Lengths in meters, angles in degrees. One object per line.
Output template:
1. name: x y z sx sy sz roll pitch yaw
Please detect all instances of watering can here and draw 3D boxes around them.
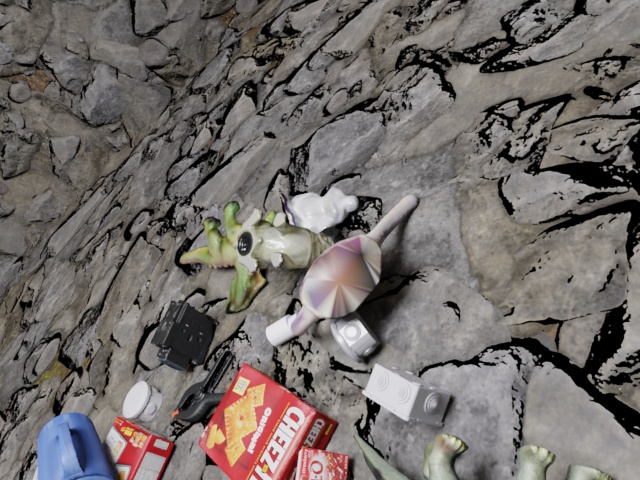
1. watering can: 0.065 0.033 0.903 0.349 0.104 0.223 -49 -4 -5

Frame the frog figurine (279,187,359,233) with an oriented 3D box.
1. frog figurine: 0.003 -0.056 1.117 0.160 0.120 0.140 -12 28 -11

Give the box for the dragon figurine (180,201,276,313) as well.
1. dragon figurine: -0.209 0.056 1.212 0.405 0.121 0.248 -33 47 32
